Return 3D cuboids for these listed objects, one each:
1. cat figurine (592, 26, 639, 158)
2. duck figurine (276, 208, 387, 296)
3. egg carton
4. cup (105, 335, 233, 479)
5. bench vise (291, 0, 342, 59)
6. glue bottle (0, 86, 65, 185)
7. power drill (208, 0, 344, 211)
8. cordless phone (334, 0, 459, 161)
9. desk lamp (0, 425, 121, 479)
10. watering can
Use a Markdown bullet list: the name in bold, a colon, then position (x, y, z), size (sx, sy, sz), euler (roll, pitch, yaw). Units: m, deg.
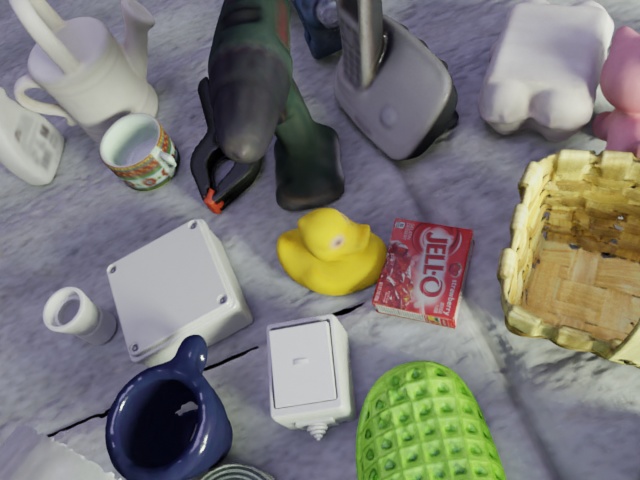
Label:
- **cat figurine**: position (0.268, -0.113, 0.484), size (0.067, 0.118, 0.128), euler (8, 66, 20)
- **duck figurine**: position (0.005, 0.002, 0.520), size (0.104, 0.086, 0.077), euler (4, 65, 18)
- **egg carton**: position (0.217, -0.168, 0.556), size (0.107, 0.069, 0.150), euler (13, 68, 22)
- **cup**: position (-0.108, 0.144, 0.474), size (0.091, 0.095, 0.118), euler (7, 66, 20)
- **bench vise**: position (-0.016, -0.326, 0.618), size (0.121, 0.220, 0.207), euler (-40, 60, -6)
- **glue bottle**: position (-0.363, -0.136, 0.647), size (0.037, 0.173, 0.078), euler (-3, 63, 15)
- **power drill**: position (-0.038, -0.118, 0.523), size (0.075, 0.209, 0.229), euler (-12, 61, 10)
- **cordless phone**: position (0.061, -0.177, 0.539), size (0.094, 0.185, 0.147), euler (-37, 59, -4)
- **desk lamp**: position (-0.167, 0.240, 0.372), size (0.117, 0.214, 0.203), euler (16, 69, 23)
- **watering can**: position (-0.268, -0.208, 0.645), size (0.100, 0.194, 0.173), euler (37, 78, 29)
